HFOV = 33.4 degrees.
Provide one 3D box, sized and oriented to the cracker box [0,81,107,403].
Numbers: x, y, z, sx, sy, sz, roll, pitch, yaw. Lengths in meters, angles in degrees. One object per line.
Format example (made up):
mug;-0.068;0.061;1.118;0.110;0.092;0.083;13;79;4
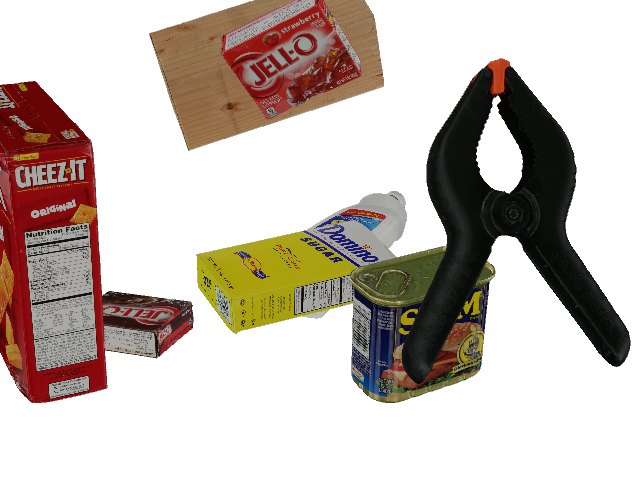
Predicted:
cracker box;-0.233;-0.001;0.858;0.072;0.214;0.164;-11;28;-26

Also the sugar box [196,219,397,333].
sugar box;-0.021;0.031;1.032;0.176;0.048;0.093;-15;34;-22

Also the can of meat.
can of meat;0.071;0.060;0.759;0.101;0.084;0.058;-13;29;-27

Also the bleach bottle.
bleach bottle;0.028;0.002;1.329;0.103;0.068;0.250;16;36;28

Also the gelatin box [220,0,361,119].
gelatin box;-0.023;-0.144;0.838;0.089;0.030;0.073;-23;-52;17

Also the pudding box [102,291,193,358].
pudding box;-0.213;0.094;1.204;0.114;0.039;0.090;4;18;19

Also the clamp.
clamp;0.088;-0.005;0.560;0.120;0.171;0.039;-12;-5;-12

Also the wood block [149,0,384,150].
wood block;-0.052;-0.178;1.054;0.206;0.091;0.090;-19;46;-6
